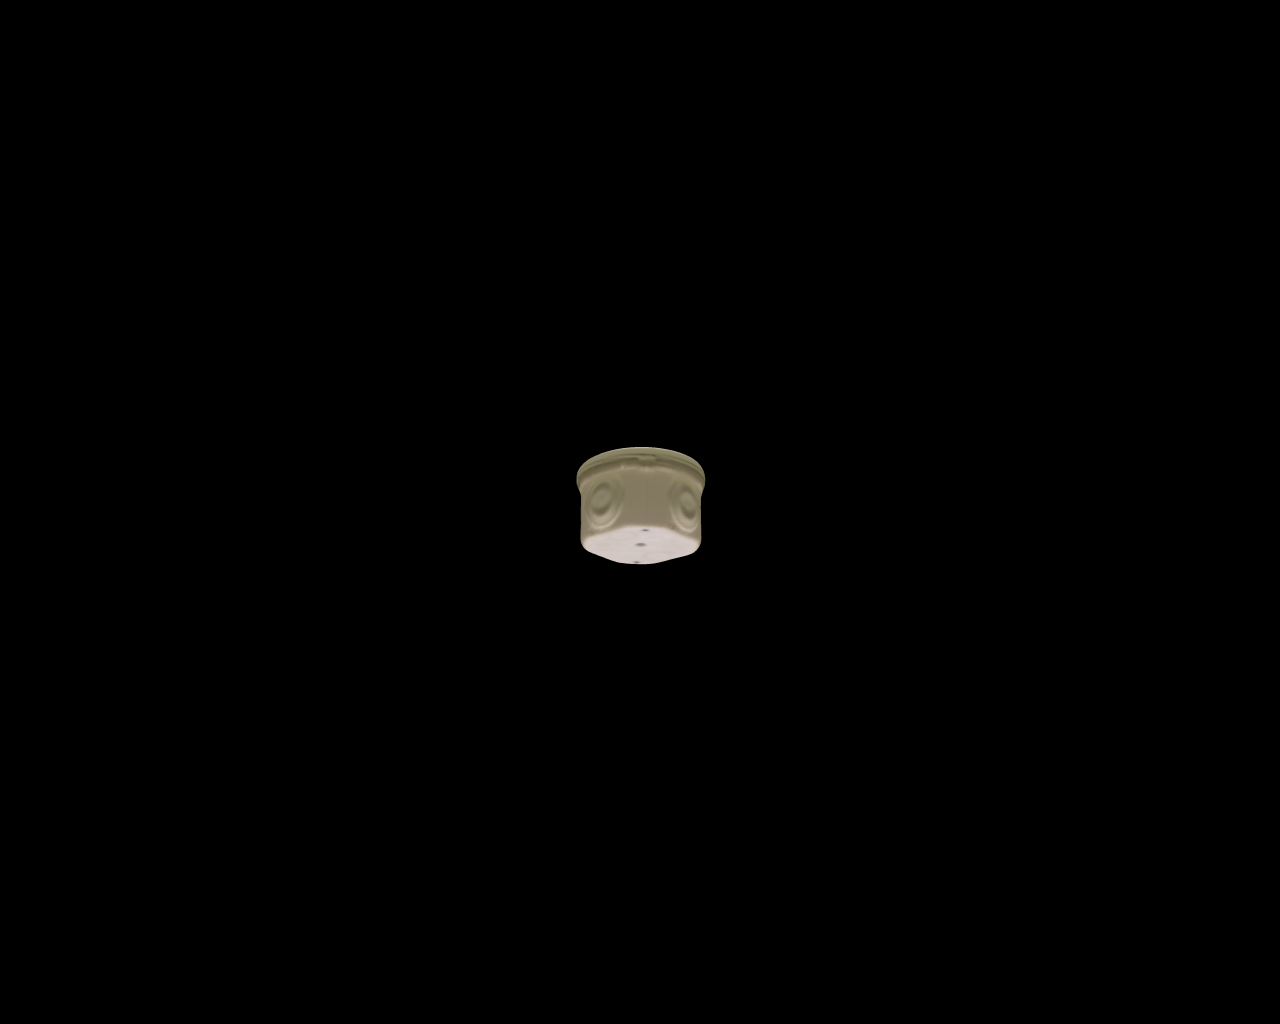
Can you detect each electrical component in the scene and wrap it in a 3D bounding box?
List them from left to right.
[{"bbox_3d":[0.001,-0.003,0.650,0.080,0.051,0.080,0,-22,0],"label":"electrical component"}]
